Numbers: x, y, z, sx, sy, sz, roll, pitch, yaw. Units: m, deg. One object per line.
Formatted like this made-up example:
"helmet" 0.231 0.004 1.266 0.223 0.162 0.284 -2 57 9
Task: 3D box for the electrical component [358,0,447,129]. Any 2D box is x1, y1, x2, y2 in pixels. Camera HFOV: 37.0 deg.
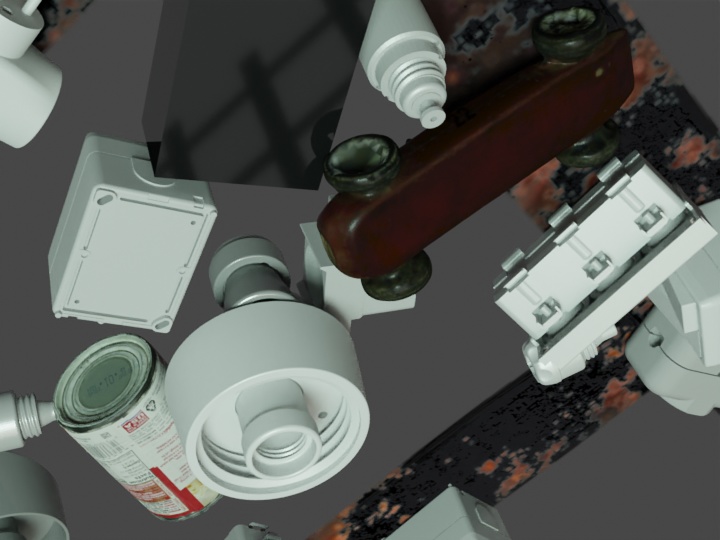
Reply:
"electrical component" 0.023 -0.101 0.524 0.040 0.078 0.040 -15 146 -10

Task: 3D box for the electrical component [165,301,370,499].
"electrical component" -0.047 0.077 0.576 0.108 0.060 0.108 -10 130 -12

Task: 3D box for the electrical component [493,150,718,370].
"electrical component" 0.141 -0.008 0.643 0.063 0.078 0.121 42 108 -9

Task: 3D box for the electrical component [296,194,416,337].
"electrical component" 0.000 0.000 0.619 0.064 0.042 0.081 -7 130 -17

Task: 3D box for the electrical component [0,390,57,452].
"electrical component" -0.199 0.086 0.623 0.061 0.035 0.035 -11 131 -15

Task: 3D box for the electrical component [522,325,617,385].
"electrical component" 0.141 0.051 0.716 0.061 0.035 0.035 -25 132 -1

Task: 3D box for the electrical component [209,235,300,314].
"electrical component" -0.059 0.013 0.599 0.045 0.055 0.045 -10 130 -12

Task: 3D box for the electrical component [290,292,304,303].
"electrical component" -0.043 0.045 0.631 0.045 0.055 0.045 -10 130 -12

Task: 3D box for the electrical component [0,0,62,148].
"electrical component" -0.166 -0.103 0.473 0.077 0.043 0.079 29 115 -35

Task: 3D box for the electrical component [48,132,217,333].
"electrical component" -0.120 -0.015 0.550 0.062 0.061 0.096 10 124 -27

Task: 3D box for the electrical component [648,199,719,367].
"electrical component" 0.221 0.013 0.671 0.061 0.096 0.061 -21 132 1

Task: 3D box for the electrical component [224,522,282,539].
"electrical component" -0.076 0.217 0.755 0.042 0.063 0.081 24 116 -32

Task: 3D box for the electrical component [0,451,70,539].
"electrical component" -0.234 0.160 0.668 0.099 0.064 0.099 -21 140 -18

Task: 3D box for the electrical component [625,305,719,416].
"electrical component" 0.235 0.060 0.744 0.095 0.053 0.059 13 122 -28

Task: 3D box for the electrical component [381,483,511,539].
"electrical component" 0.063 0.220 0.809 0.096 0.061 0.062 -43 129 17
